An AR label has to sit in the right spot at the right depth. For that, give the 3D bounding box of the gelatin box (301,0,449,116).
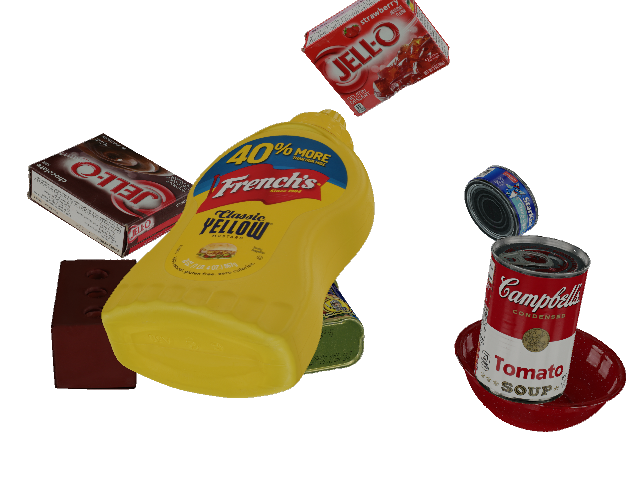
[{"bbox_3d":[0.042,-0.145,0.811,0.089,0.073,0.030,-27,32,26],"label":"gelatin box"}]

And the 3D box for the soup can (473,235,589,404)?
[{"bbox_3d":[0.148,0.055,0.756,0.068,0.102,0.068,4,22,-2],"label":"soup can"}]

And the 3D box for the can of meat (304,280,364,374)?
[{"bbox_3d":[-0.019,0.078,0.974,0.102,0.057,0.084,-8,28,-16],"label":"can of meat"}]

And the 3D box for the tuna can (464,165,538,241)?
[{"bbox_3d":[0.205,-0.040,1.217,0.033,0.086,0.086,-33,15,-24],"label":"tuna can"}]

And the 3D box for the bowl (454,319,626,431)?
[{"bbox_3d":[0.206,0.134,1.022,0.162,0.055,0.162,4,26,-2],"label":"bowl"}]

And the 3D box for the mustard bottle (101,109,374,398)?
[{"bbox_3d":[-0.025,-0.008,0.538,0.096,0.058,0.191,4,40,22],"label":"mustard bottle"}]

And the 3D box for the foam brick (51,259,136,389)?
[{"bbox_3d":[-0.147,0.054,0.700,0.053,0.051,0.078,0,31,-10],"label":"foam brick"}]

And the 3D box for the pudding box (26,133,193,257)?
[{"bbox_3d":[-0.175,-0.040,0.899,0.114,0.039,0.089,28,35,22],"label":"pudding box"}]
